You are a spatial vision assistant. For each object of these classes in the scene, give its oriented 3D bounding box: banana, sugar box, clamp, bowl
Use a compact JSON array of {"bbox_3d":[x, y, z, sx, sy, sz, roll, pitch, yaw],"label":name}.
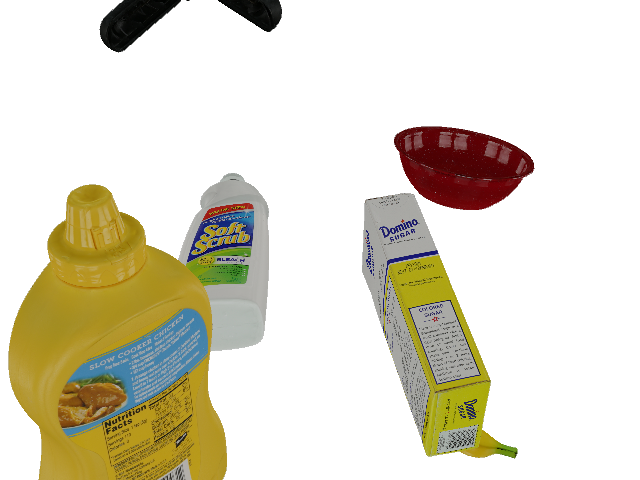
[{"bbox_3d":[0.167,0.208,1.279,0.069,0.037,0.198,10,21,-17],"label":"banana"},{"bbox_3d":[0.074,0.059,0.781,0.048,0.176,0.093,-9,-39,-7],"label":"sugar box"},{"bbox_3d":[-0.080,-0.187,0.753,0.120,0.039,0.171,3,44,5],"label":"clamp"},{"bbox_3d":[0.159,-0.078,1.221,0.162,0.055,0.162,8,25,-4],"label":"bowl"}]

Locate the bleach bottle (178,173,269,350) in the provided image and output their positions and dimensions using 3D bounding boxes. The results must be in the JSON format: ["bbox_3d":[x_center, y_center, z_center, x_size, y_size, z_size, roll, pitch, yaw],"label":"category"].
[{"bbox_3d":[-0.105,0.009,1.126,0.102,0.068,0.251,-3,37,0],"label":"bleach bottle"}]

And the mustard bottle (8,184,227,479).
[{"bbox_3d":[-0.093,0.059,0.491,0.096,0.192,0.058,-27,44,-32],"label":"mustard bottle"}]
